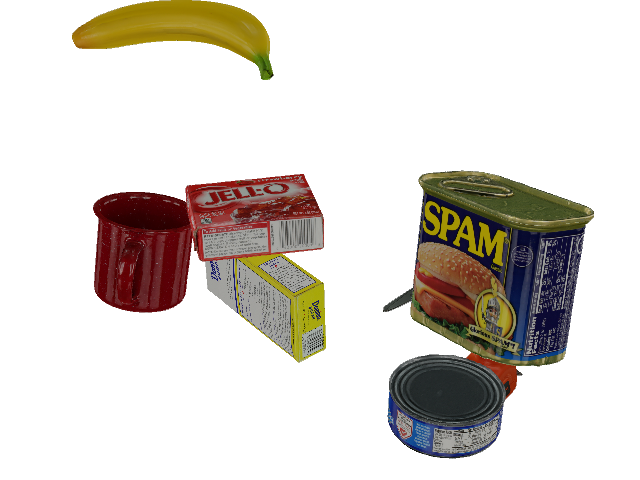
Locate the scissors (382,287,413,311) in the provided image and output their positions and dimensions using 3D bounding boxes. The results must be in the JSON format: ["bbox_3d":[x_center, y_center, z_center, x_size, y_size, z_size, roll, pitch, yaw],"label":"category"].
[{"bbox_3d":[0.123,0.037,1.264,0.201,0.016,0.096,-11,40,-36],"label":"scissors"}]

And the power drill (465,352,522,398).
[{"bbox_3d":[0.151,0.077,0.980,0.057,0.188,0.184,24,32,27],"label":"power drill"}]

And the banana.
[{"bbox_3d":[-0.125,-0.189,0.960,0.198,0.037,0.069,11,46,17],"label":"banana"}]

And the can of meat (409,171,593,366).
[{"bbox_3d":[0.096,0.014,0.592,0.057,0.084,0.102,-7,20,-32],"label":"can of meat"}]

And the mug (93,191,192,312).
[{"bbox_3d":[-0.156,0.016,0.928,0.093,0.081,0.117,9,22,-2],"label":"mug"}]

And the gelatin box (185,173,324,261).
[{"bbox_3d":[-0.047,-0.018,0.749,0.089,0.030,0.073,-6,27,-9],"label":"gelatin box"}]

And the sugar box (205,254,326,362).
[{"bbox_3d":[-0.064,0.051,1.182,0.048,0.093,0.176,-23,40,-29],"label":"sugar box"}]

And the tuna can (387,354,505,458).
[{"bbox_3d":[0.093,0.122,0.791,0.086,0.034,0.086,1,29,-1],"label":"tuna can"}]
